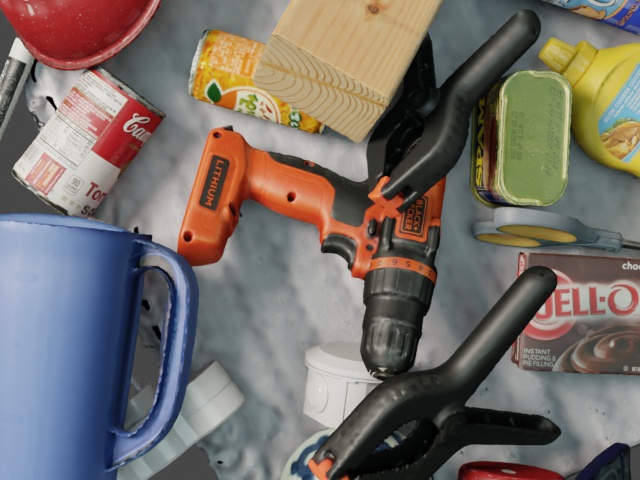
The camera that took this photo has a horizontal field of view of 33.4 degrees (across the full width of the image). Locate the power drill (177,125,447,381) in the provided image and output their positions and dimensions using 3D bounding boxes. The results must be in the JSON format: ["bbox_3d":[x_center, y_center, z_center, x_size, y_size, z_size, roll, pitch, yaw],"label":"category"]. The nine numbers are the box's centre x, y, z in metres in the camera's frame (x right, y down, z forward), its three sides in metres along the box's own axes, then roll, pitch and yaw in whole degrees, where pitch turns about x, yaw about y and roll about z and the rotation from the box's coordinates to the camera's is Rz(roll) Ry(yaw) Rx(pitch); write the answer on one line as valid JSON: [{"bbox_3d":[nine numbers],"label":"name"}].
[{"bbox_3d":[-0.005,0.001,0.777,0.187,0.057,0.184,13,63,-3],"label":"power drill"}]

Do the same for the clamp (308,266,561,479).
[{"bbox_3d":[0.089,0.111,0.747,0.209,0.036,0.164,-18,124,-23],"label":"clamp"}]

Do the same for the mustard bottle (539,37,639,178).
[{"bbox_3d":[0.248,-0.092,0.807,0.191,0.058,0.096,34,95,-3],"label":"mustard bottle"}]

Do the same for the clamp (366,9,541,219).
[{"bbox_3d":[0.088,-0.095,0.753,0.039,0.120,0.171,34,63,-32],"label":"clamp"}]

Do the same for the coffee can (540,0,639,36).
[{"bbox_3d":[0.202,-0.215,0.778,0.140,0.103,0.103,19,91,-3],"label":"coffee can"}]

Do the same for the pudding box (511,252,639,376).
[{"bbox_3d":[0.207,0.056,0.821,0.113,0.039,0.090,3,92,-2],"label":"pudding box"}]

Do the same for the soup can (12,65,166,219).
[{"bbox_3d":[-0.171,-0.072,0.789,0.068,0.068,0.102,37,91,-3],"label":"soup can"}]

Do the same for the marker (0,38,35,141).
[{"bbox_3d":[-0.244,-0.094,0.810,0.020,0.020,0.121,23,91,-3],"label":"marker"}]

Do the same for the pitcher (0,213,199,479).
[{"bbox_3d":[-0.180,0.105,0.726,0.144,0.149,0.243,5,89,-33],"label":"pitcher"}]

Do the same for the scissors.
[{"bbox_3d":[0.202,0.001,0.822,0.201,0.096,0.016,12,79,-33],"label":"scissors"}]

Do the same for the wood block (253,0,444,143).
[{"bbox_3d":[0.044,-0.187,0.752,0.091,0.090,0.206,29,73,-4],"label":"wood block"}]

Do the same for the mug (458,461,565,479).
[{"bbox_3d":[0.151,0.215,0.808,0.117,0.093,0.081,7,87,-33],"label":"mug"}]

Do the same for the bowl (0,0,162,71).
[{"bbox_3d":[-0.180,-0.204,0.751,0.162,0.055,0.162,-5,80,30],"label":"bowl"}]

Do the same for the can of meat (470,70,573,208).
[{"bbox_3d":[0.149,-0.074,0.791,0.057,0.084,0.102,2,93,-4],"label":"can of meat"}]
